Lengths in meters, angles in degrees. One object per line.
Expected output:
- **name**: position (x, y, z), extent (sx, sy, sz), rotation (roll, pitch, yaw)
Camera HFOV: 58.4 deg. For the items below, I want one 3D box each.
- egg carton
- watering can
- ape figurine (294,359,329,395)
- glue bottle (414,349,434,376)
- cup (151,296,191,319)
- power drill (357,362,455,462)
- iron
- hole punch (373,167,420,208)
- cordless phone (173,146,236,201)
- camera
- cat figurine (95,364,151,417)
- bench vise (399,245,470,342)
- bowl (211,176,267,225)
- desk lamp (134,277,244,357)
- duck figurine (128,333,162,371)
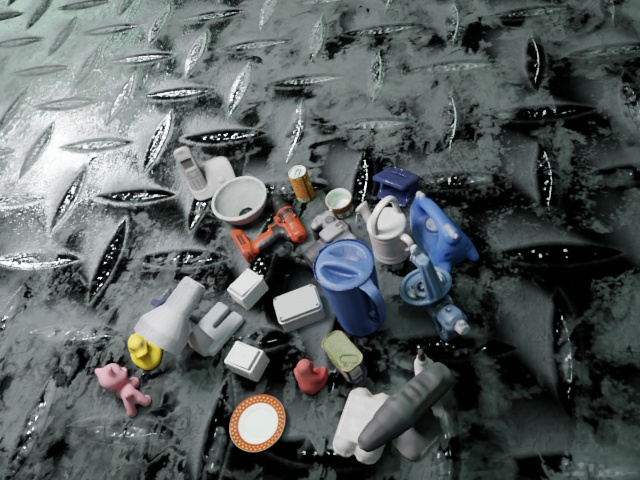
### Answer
- **egg carton**: position (0.094, 0.387, 1.196), extent (0.107, 0.069, 0.150), rotation (9, 57, 22)
- **watering can**: position (0.160, -0.034, 1.418), extent (0.172, 0.194, 0.101), rotation (14, 59, 25)
- **ape figurine**: position (-0.026, 0.299, 1.284), extent (0.077, 0.092, 0.076), rotation (15, 59, 26)
- **glue bottle**: position (0.215, 0.270, 1.183), extent (0.037, 0.173, 0.078), rotation (-1, 54, 16)
- **cup**: position (-0.376, 0.198, 1.461), extent (0.117, 0.095, 0.092), rotation (24, 63, 30)
- **power drill**: position (0.174, 0.350, 1.111), extent (0.230, 0.209, 0.075), rotation (-43, 54, -17)
- **iron**: position (0.284, -0.044, 1.423), extent (0.118, 0.142, 0.257), rotation (-27, 51, -4)
- **hole punch**: position (0.209, -0.160, 1.567), extent (0.108, 0.091, 0.101), rotation (23, 63, 30)
- **cordless phone**: position (-0.344, -0.217, 1.710), extent (0.147, 0.185, 0.094), rotation (-26, 51, -4)
- **camera**: position (0.014, 0.005, 1.491), extent (0.137, 0.101, 0.142), rotation (-36, 52, -12)
- **cat figurine**: position (-0.476, 0.345, 1.362), extent (0.067, 0.118, 0.127), rotation (-42, 54, -16)
- **bench vise**: position (0.261, 0.108, 1.263), extent (0.206, 0.220, 0.122), rotation (30, 67, 33)
- **bowl**: position (-0.224, -0.101, 1.658), extent (0.167, 0.075, 0.167), rotation (-8, 52, 10)
- **desk lamp**: position (-0.313, 0.195, 1.368), extent (0.117, 0.214, 0.203), rotation (27, 65, 31)
- **duck figurine**: position (-0.449, 0.267, 1.435), extent (0.077, 0.086, 0.104), rotation (-31, 51, -8)
